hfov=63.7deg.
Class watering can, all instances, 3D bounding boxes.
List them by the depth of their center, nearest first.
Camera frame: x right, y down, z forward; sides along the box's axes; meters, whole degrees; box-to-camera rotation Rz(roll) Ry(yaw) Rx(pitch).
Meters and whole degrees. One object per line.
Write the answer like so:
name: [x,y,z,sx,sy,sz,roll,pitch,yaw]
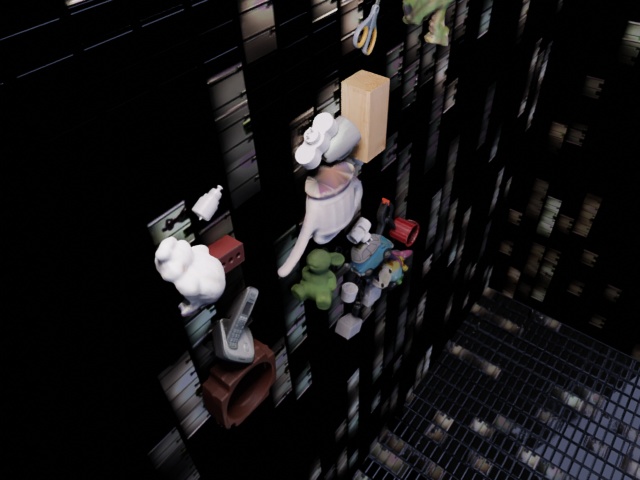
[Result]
watering can: [0.004,-0.068,1.346,0.353,0.105,0.219,-44,145,-31]

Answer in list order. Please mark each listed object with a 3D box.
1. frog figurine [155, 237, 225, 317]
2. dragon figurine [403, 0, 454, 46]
frog figurine: [-0.254,0.053,1.015,0.140,0.122,0.156,-80,166,-56]
dragon figurine: [0.307,-0.673,1.359,0.243,0.123,0.404,-52,150,-4]
